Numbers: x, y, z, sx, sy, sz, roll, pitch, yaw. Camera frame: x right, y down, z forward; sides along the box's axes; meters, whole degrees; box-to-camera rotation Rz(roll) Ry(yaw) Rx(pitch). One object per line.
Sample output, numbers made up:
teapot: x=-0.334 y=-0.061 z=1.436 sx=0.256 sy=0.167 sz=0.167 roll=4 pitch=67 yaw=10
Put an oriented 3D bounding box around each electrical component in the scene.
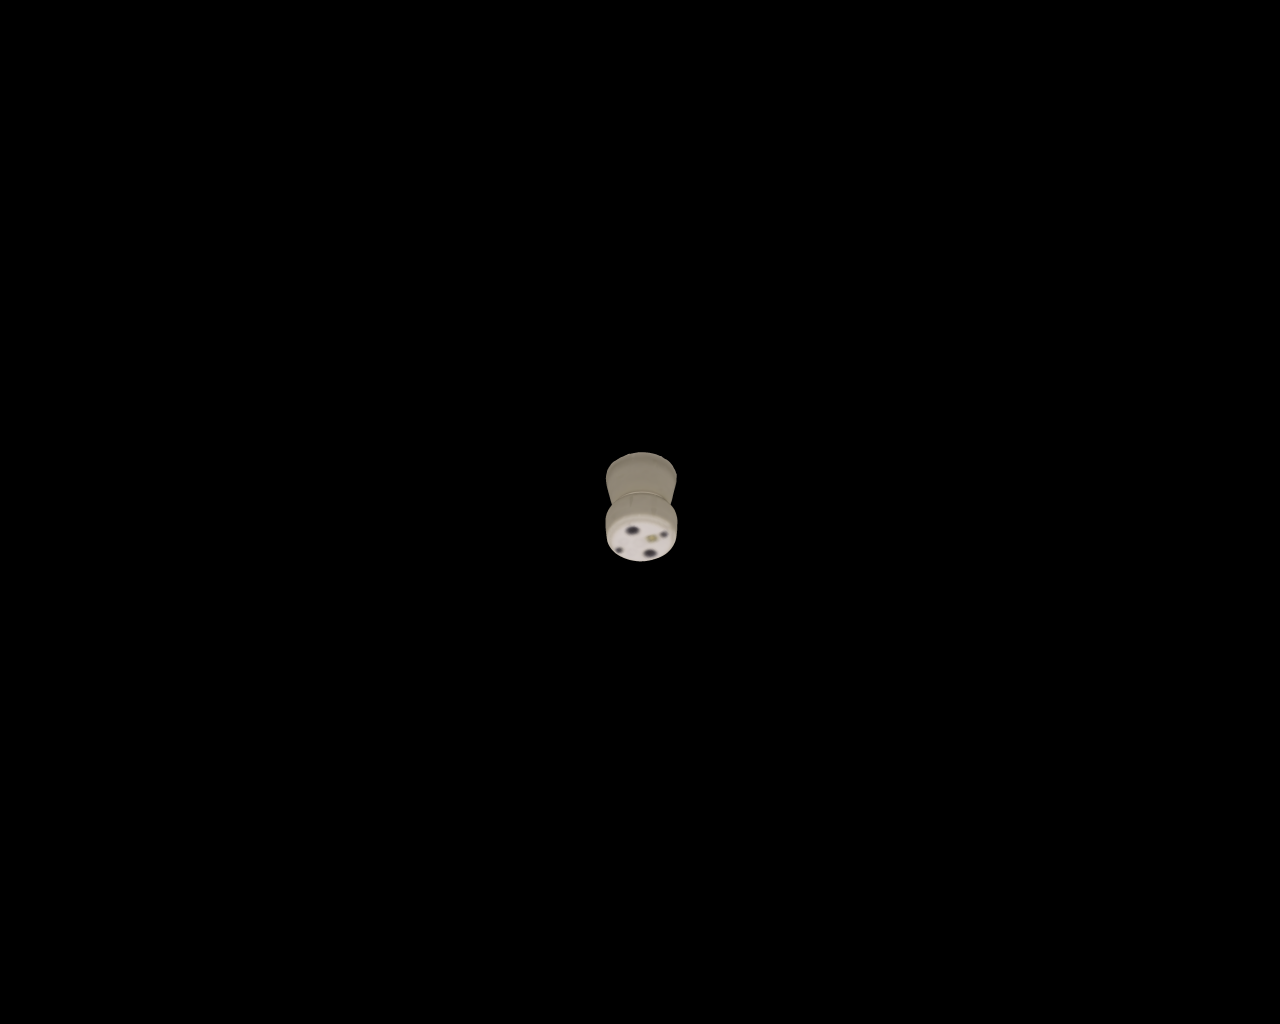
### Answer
electrical component: x=0.001 y=-0.003 z=0.650 sx=0.045 sy=0.055 sz=0.044 roll=0 pitch=-43 yaw=0
